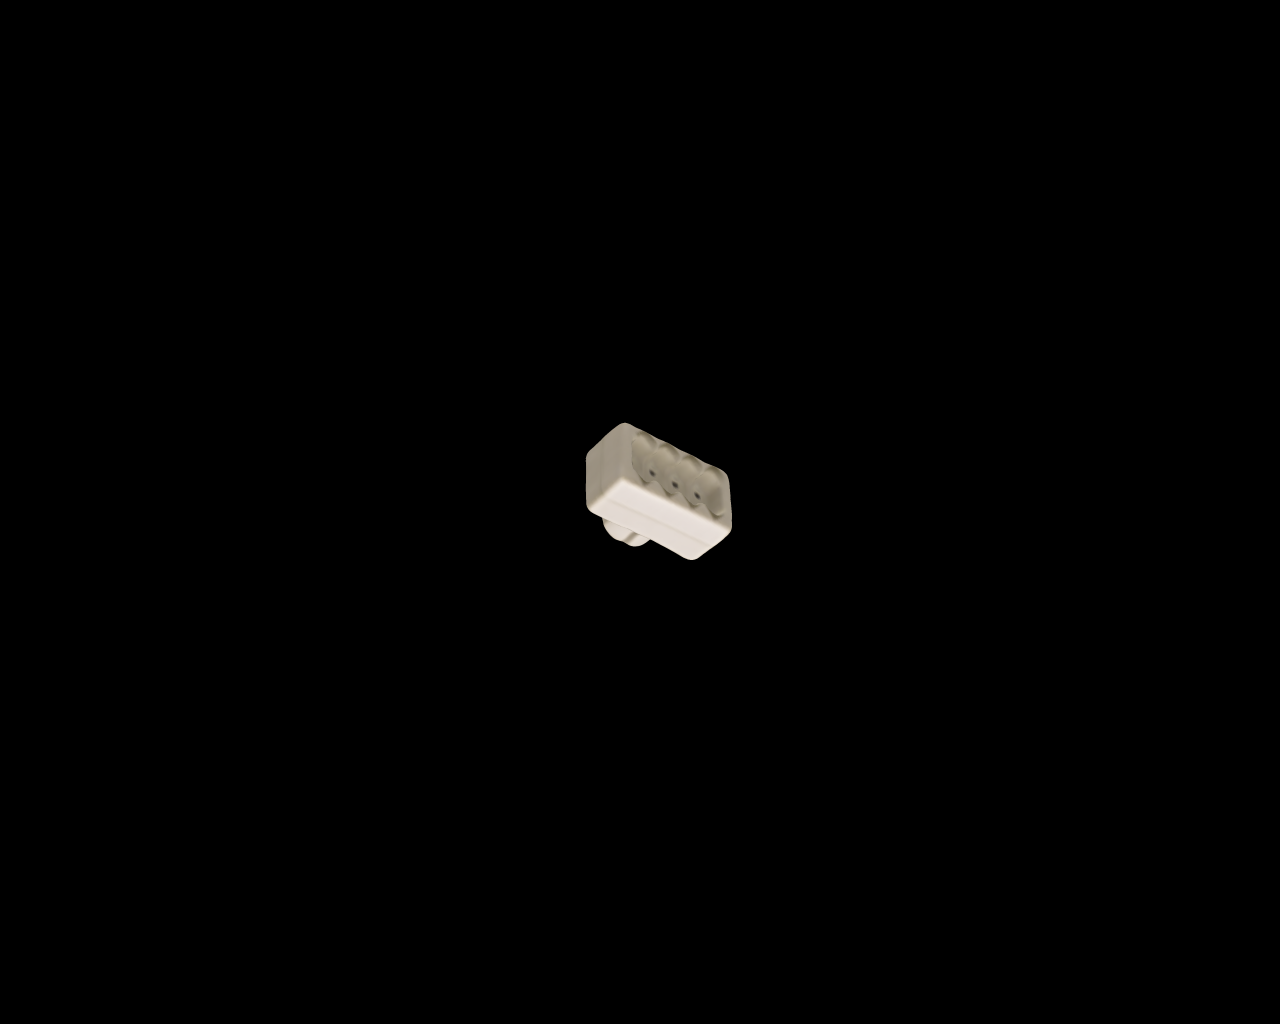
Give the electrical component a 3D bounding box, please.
[{"bbox_3d":[0.001,-0.003,0.650,0.083,0.047,0.075,25,-45,-28],"label":"electrical component"}]
